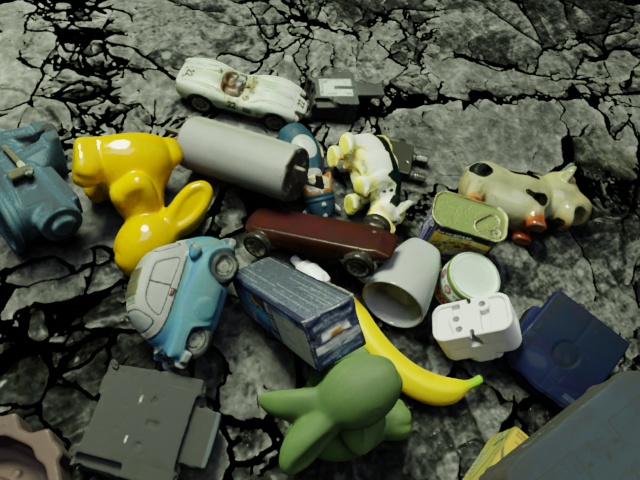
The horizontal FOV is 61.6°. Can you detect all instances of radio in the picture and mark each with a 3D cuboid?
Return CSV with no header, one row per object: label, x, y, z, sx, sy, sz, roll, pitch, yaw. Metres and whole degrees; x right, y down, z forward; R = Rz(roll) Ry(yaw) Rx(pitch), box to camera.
radio,0.279,0.239,0.541,0.229,0.073,0.131,-24,66,-26

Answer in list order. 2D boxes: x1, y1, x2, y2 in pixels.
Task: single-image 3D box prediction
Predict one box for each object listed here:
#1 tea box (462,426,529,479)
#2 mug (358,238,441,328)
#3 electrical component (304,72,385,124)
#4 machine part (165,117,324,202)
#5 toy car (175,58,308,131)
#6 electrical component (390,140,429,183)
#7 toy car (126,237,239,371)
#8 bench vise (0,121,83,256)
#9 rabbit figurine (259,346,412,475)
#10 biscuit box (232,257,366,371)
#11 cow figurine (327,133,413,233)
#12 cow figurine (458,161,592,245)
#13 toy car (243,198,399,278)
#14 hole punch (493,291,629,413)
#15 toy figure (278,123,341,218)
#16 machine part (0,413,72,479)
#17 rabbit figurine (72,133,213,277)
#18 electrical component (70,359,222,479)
tea box,0.241,0.300,0.577,0.170,0.068,0.098,42,60,15
mug,0.104,0.044,0.700,0.110,0.080,0.107,27,49,16
electrical component,0.038,-0.227,0.853,0.119,0.047,0.075,-5,62,-13
machine part,-0.104,-0.109,0.722,0.243,0.079,0.079,19,58,18
toy car,-0.118,-0.224,0.820,0.202,0.056,0.073,13,59,-2
electrical component,0.119,-0.120,0.821,0.094,0.021,0.063,16,60,-1
toy car,-0.166,0.061,0.610,0.103,0.109,0.161,27,64,-24
bench vise,-0.411,-0.057,0.639,0.240,0.128,0.224,-33,72,-32
rabbit figurine,0.019,0.163,0.558,0.159,0.170,0.121,-16,64,-19
biscuit box,-0.032,0.072,0.594,0.063,0.203,0.059,-26,112,-22
cow figurine,0.082,-0.073,0.759,0.098,0.068,0.167,-10,72,-30
cow figurine,0.300,-0.064,0.790,0.195,0.085,0.127,16,66,0
toy car,-0.001,-0.002,0.693,0.202,0.053,0.089,11,42,17
hole punch,0.299,0.139,0.670,0.142,0.092,0.116,40,66,9
toy figure,-0.018,-0.094,0.765,0.064,0.057,0.154,-26,67,9
machine part,-0.321,0.260,0.511,0.179,0.056,0.179,4,60,-6
rabbit figurine,-0.222,-0.040,0.683,0.162,0.122,0.173,-6,76,-23
electrical component,-0.176,0.199,0.570,0.134,0.058,0.115,13,61,-2
